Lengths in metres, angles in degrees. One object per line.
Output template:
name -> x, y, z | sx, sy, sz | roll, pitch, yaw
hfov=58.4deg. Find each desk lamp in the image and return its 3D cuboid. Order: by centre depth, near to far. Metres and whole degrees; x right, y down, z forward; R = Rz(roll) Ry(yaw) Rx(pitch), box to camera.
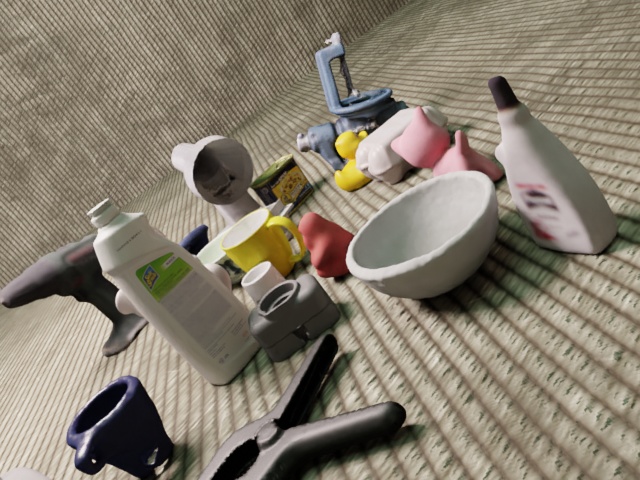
desk lamp -> -0.186, -0.095, 1.074 | 0.118, 0.214, 0.202 | -43, 22, -20

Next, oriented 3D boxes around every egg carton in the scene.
egg carton -> 0.130, -0.153, 0.914 | 0.150, 0.069, 0.107 | -40, 21, -10

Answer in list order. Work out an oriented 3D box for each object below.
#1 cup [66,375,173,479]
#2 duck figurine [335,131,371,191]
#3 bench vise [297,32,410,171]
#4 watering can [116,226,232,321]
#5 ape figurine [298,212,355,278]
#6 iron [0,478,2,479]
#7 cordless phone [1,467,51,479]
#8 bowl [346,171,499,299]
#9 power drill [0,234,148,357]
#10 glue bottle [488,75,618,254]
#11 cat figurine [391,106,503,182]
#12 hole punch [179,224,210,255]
cup -> -0.205, 0.214, 0.603 | 0.091, 0.095, 0.117 | -31, 21, 14
duck figurine -> 0.057, -0.142, 0.981 | 0.105, 0.086, 0.077 | -44, 22, -21
bench vise -> 0.038, -0.247, 1.047 | 0.207, 0.220, 0.121 | -39, 21, -8
watering can -> -0.202, 0.068, 0.774 | 0.173, 0.194, 0.101 | -33, 21, 8
ape figurine -> 0.007, 0.003, 0.736 | 0.076, 0.092, 0.078 | -15, 29, 43
iron -> -0.306, 0.324, 0.456 | 0.259, 0.142, 0.118 | -47, 23, -27
cordless phone -> -0.357, 0.279, 0.571 | 0.094, 0.185, 0.148 | -17, 27, 40
bowl -> 0.114, 0.007, 0.585 | 0.167, 0.075, 0.167 | -31, 21, 14
power drill -> -0.407, 0.100, 1.007 | 0.075, 0.209, 0.230 | -21, 25, 33
glue bottle -> 0.185, -0.064, 0.487 | 0.037, 0.173, 0.078 | -43, 22, -19
cat figurine -> 0.151, -0.114, 0.726 | 0.067, 0.118, 0.127 | -41, 21, -14
hole punch -> -0.238, 0.037, 1.046 | 0.100, 0.091, 0.109 | -15, 29, 44
